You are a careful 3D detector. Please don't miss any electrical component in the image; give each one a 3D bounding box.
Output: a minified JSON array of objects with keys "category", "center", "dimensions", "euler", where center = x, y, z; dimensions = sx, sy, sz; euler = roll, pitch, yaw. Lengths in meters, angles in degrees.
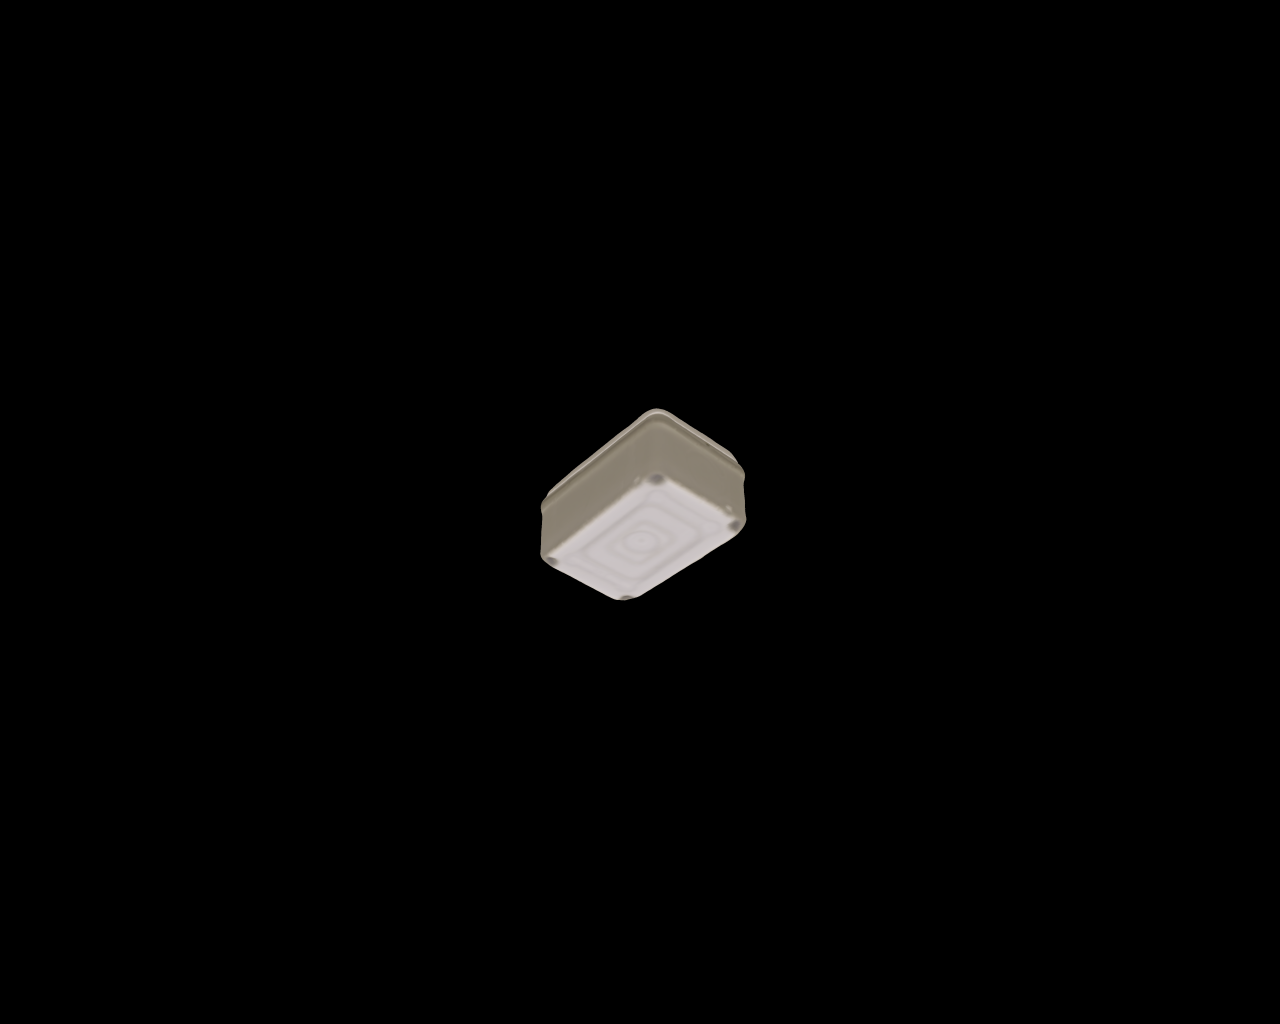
[{"category":"electrical component","center":[0.001,-0.003,0.650],"dimensions":[0.078,0.057,0.113],"euler":[30,-49,-31]}]
